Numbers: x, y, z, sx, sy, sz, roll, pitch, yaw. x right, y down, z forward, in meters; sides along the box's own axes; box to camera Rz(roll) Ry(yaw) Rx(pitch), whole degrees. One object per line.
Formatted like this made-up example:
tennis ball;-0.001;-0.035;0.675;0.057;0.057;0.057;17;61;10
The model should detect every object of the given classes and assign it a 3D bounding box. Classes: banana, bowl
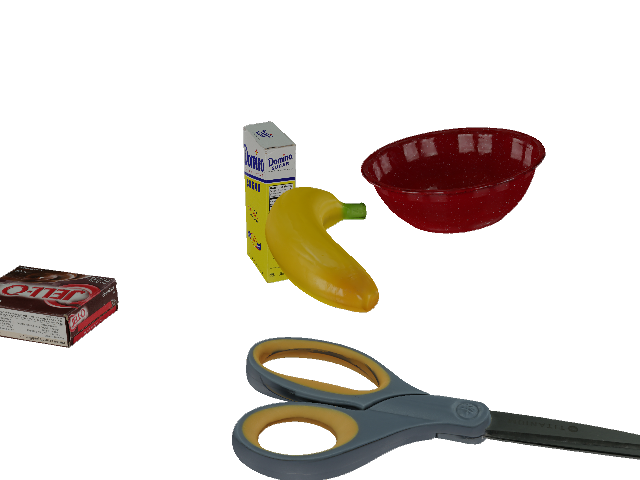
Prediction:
banana;-0.001;-0.003;0.679;0.069;0.037;0.198;0;19;1
bowl;0.119;-0.049;0.947;0.162;0.055;0.162;-8;23;3

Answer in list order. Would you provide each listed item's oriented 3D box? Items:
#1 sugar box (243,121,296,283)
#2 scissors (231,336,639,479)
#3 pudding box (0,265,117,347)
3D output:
sugar box;-0.062;-0.047;1.301;0.048;0.176;0.093;-11;26;-17
scissors;0.050;0.087;0.461;0.202;0.016;0.096;16;35;22
pudding box;-0.262;0.061;1.008;0.114;0.039;0.090;4;20;19
